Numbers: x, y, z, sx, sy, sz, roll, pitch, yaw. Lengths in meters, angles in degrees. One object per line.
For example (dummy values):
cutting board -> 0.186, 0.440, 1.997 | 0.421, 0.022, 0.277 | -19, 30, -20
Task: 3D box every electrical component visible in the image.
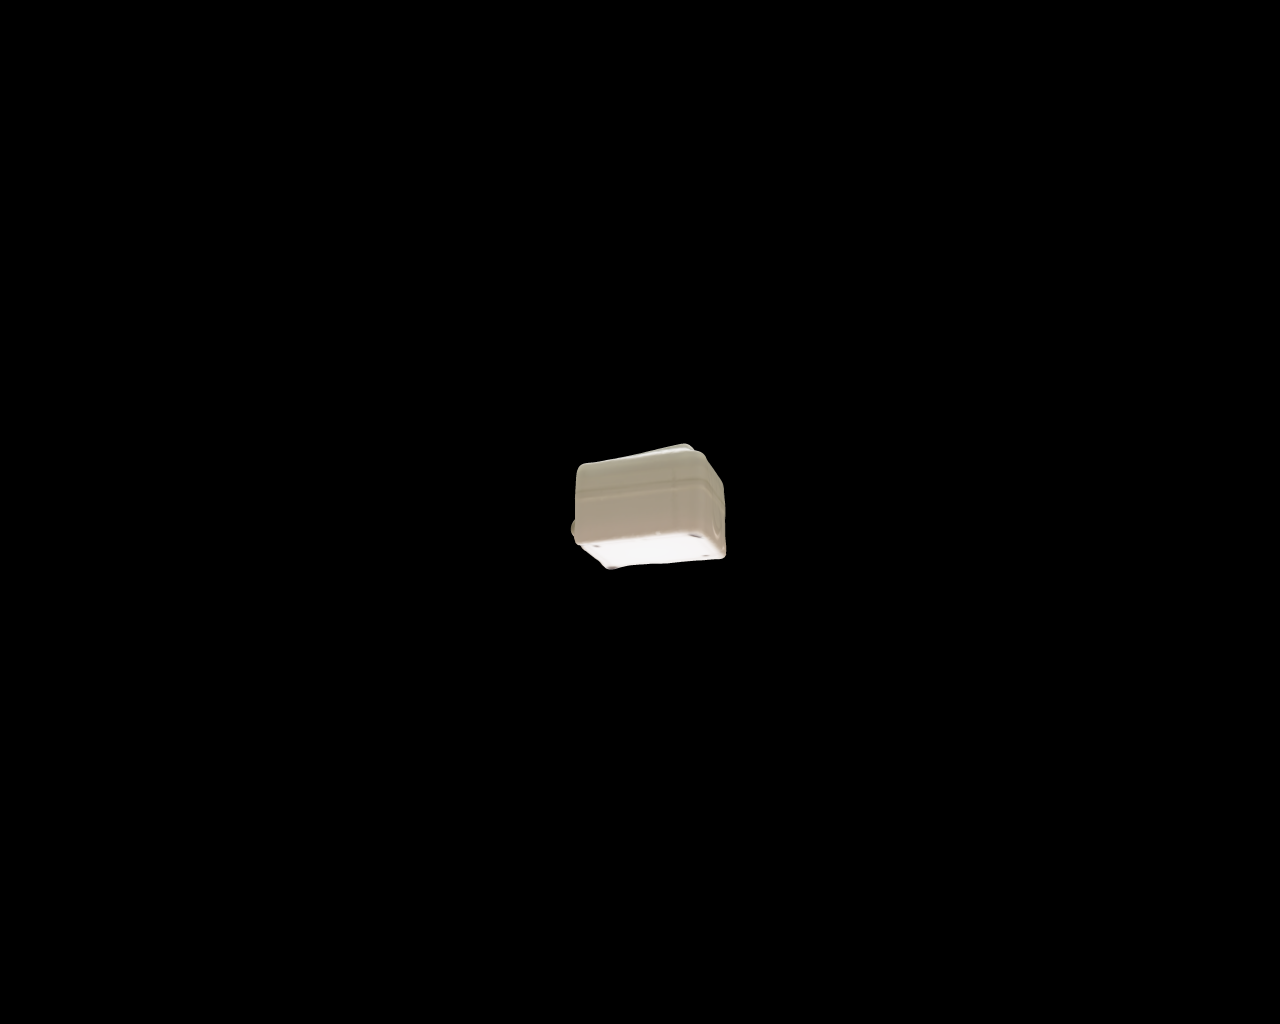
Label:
electrical component -> 0.001, -0.003, 0.650 | 0.096, 0.061, 0.061 | -6, -19, 16
